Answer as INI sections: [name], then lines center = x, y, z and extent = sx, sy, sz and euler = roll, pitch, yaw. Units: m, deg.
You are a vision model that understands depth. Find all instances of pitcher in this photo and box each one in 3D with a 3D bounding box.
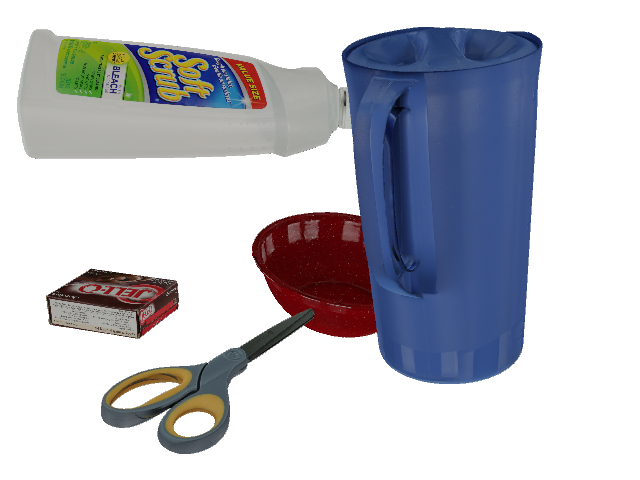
[pitcher]
center = 0.083, -0.021, 0.749
extent = 0.149, 0.243, 0.145
euler = -10, 23, -12

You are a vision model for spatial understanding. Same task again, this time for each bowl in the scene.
[bowl]
center = 0.019, 0.036, 0.920
extent = 0.162, 0.055, 0.162
euler = 6, 29, -3

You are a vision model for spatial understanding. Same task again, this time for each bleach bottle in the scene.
[bleach bottle]
center = -0.092, -0.107, 0.803
extent = 0.250, 0.102, 0.068
euler = 0, -42, -4

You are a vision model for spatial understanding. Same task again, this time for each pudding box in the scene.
[pudding box]
center = -0.222, 0.067, 1.146
extent = 0.114, 0.039, 0.090
euler = 5, 18, 20

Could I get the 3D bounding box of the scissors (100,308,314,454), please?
[scissors]
center = -0.058, 0.099, 0.764
extent = 0.201, 0.016, 0.096
euler = -17, 36, -34
